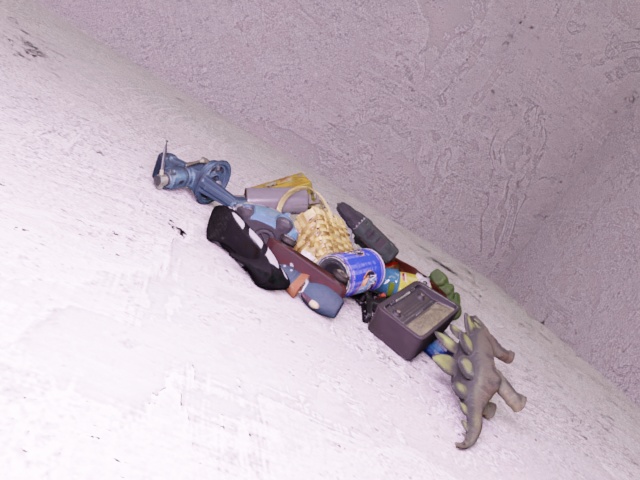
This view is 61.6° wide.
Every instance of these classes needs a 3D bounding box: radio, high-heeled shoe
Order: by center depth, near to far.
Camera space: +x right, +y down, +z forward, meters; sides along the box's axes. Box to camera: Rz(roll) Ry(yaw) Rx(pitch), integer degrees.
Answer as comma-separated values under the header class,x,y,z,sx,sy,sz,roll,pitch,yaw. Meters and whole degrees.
class,x,y,z,sx,sy,sz,roll,pitch,yaw
high-heeled shoe,-0.145,0.011,1.102,0.145,0.086,0.249,30,17,-33
radio,0.219,0.179,1.247,0.131,0.073,0.229,35,28,23

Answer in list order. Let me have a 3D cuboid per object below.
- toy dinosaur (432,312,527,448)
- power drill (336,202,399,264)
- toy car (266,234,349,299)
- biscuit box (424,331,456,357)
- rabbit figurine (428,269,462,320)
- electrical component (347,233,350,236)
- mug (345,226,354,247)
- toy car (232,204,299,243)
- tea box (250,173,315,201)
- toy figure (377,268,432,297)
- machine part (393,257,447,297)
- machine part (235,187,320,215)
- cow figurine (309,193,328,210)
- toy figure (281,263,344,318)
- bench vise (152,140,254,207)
class,x,y,z,sx,sy,sz,roll,pitch,yaw
toy dinosaur,0.321,0.278,1.111,0.198,0.105,0.471,44,26,-10
power drill,0.143,-0.020,1.649,0.232,0.086,0.207,43,-8,9
toy car,-0.032,0.066,1.154,0.202,0.089,0.053,34,14,6
biscuit box,0.263,0.230,1.349,0.062,0.059,0.203,21,17,-47
rabbit figurine,0.418,0.205,1.829,0.159,0.121,0.170,28,29,-59
electrical component,-0.003,-0.004,1.454,0.134,0.115,0.058,36,10,1
mug,0.042,0.007,1.573,0.107,0.109,0.081,19,19,-3
toy car,-0.130,-0.030,1.214,0.162,0.109,0.103,24,26,-9
tea box,-0.110,-0.131,1.562,0.170,0.068,0.098,-16,30,-11
toy figure,0.214,0.123,1.449,0.180,0.082,0.089,7,-31,0
machine part,0.284,0.144,1.699,0.201,0.087,0.201,25,14,-30
machine part,-0.120,-0.105,1.464,0.243,0.079,0.079,-1,22,-14
cow figurine,-0.031,-0.062,1.585,0.085,0.127,0.195,34,13,-12
toy figure,-0.026,0.103,1.097,0.155,0.057,0.064,31,4,11
bench vise,-0.265,-0.129,1.259,0.241,0.128,0.223,33,14,16
